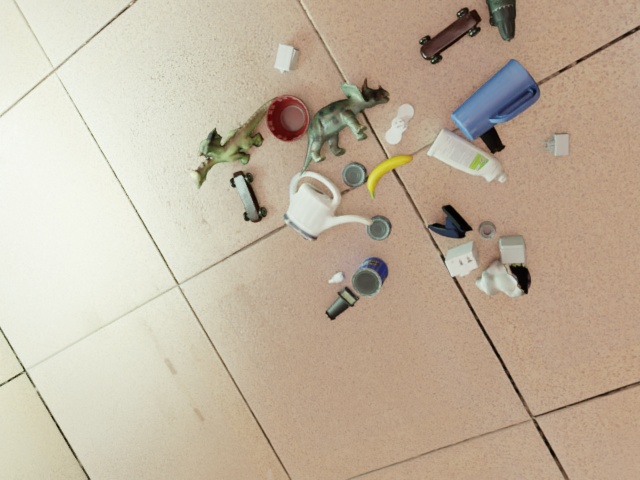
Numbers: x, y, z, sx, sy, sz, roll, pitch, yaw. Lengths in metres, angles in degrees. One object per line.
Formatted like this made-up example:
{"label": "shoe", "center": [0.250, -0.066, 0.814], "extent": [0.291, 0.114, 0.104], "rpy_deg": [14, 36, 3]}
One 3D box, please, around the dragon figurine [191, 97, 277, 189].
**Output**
{"label": "dragon figurine", "center": [-0.316, -0.342, 1.780], "extent": [0.123, 0.245, 0.404], "rpy_deg": [42, 112, 9]}

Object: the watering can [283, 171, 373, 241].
{"label": "watering can", "center": [0.005, -0.090, 1.784], "extent": [0.352, 0.104, 0.221], "rpy_deg": [41, 110, 25]}

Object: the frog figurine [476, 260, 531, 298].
{"label": "frog figurine", "center": [0.599, 0.131, 1.681], "extent": [0.137, 0.125, 0.157], "rpy_deg": [43, 147, -5]}
